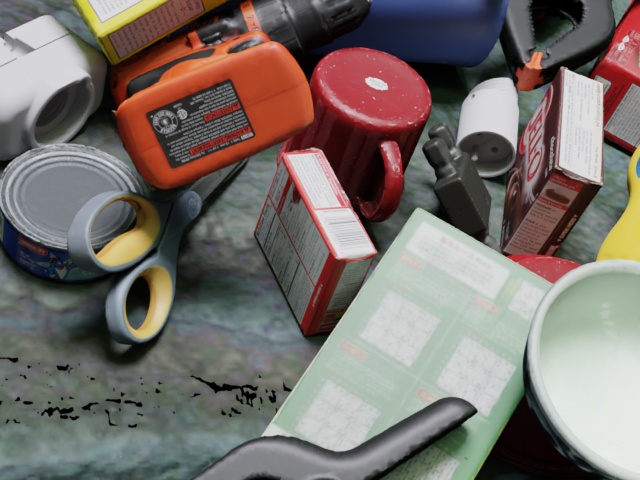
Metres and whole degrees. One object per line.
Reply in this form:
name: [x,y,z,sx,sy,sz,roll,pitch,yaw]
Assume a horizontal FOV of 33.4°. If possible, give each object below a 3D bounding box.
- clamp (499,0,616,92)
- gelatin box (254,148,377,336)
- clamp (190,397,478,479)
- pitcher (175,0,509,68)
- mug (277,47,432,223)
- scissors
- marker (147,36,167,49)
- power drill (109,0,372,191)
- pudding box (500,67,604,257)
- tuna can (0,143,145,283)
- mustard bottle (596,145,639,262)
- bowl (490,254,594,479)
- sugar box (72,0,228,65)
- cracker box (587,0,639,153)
clamp: [0.203,-0.195,0.837,0.164,0.036,0.210,16,58,5]
gelatin box: [-0.004,0.001,0.646,0.030,0.073,0.089,-7,51,-27]
clamp: [0.007,0.129,0.539,0.171,0.039,0.120,10,59,-4]
pitcher: [0.015,-0.199,0.790,0.242,0.149,0.145,-2,53,-17]
mug: [0.028,-0.066,0.711,0.093,0.082,0.117,-1,50,-20]
scissors: [-0.083,0.000,0.647,0.016,0.096,0.201,-4,9,26]
marker: [-0.155,-0.181,0.797,0.020,0.020,0.121,-28,63,-37]
power drill: [-0.047,-0.103,0.648,0.184,0.057,0.187,-24,20,6]
pudding box: [0.161,-0.050,0.739,0.039,0.090,0.113,17,46,-5]
tuna can: [-0.149,-0.016,0.637,0.086,0.034,0.086,10,46,-11]
mustard bottle: [0.260,-0.031,0.740,0.096,0.058,0.191,8,55,29]
bowl: [0.142,0.062,0.654,0.162,0.055,0.162,10,47,-11]
sugar box: [-0.083,-0.197,0.692,0.176,0.048,0.093,-29,72,-8]
cracker box: [0.330,-0.113,0.869,0.214,0.072,0.164,31,47,8]
